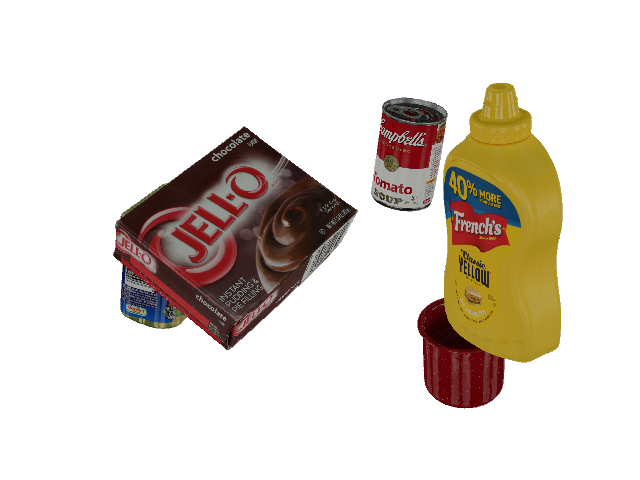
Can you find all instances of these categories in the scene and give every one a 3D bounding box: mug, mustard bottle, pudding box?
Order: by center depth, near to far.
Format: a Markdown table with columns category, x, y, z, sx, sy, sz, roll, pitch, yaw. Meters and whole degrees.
| category | x | y | z | sx | sy | sz | roll | pitch | yaw |
| --- | --- | --- | --- | --- | --- | --- | --- | --- | --- |
| pudding box | -0.048 | -0.004 | 0.612 | 0.090 | 0.039 | 0.113 | 38 | 51 | 14 |
| mustard bottle | 0.125 | -0.016 | 0.743 | 0.058 | 0.192 | 0.096 | -19 | 30 | -26 |
| mug | 0.152 | 0.109 | 1.088 | 0.093 | 0.081 | 0.117 | 18 | 40 | 30 |

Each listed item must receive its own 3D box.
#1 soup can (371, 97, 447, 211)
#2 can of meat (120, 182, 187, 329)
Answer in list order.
| category | x | y | z | sx | sy | sz | roll | pitch | yaw |
| --- | --- | --- | --- | --- | --- | --- | --- | --- | --- |
| soup can | 0.092 | -0.090 | 1.122 | 0.068 | 0.102 | 0.068 | 5 | 29 | -3 |
| can of meat | -0.118 | 0.011 | 0.849 | 0.057 | 0.084 | 0.102 | 14 | 25 | 13 |
